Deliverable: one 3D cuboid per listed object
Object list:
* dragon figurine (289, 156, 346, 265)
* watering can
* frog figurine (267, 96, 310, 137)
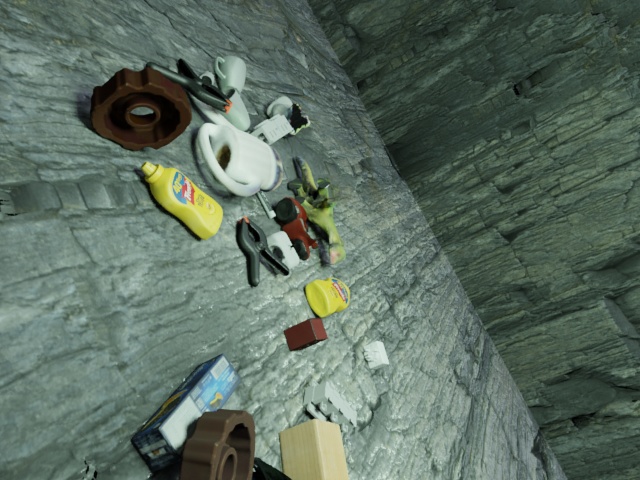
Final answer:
[{"bbox_3d":[0.005,-0.080,1.592,0.420,0.122,0.237,-105,173,-52],"label":"dragon figurine"},{"bbox_3d":[-0.212,-0.239,1.285,0.223,0.102,0.355,16,42,-46],"label":"watering can"},{"bbox_3d":[-0.125,-0.414,1.707,0.161,0.122,0.137,33,12,39],"label":"frog figurine"}]
